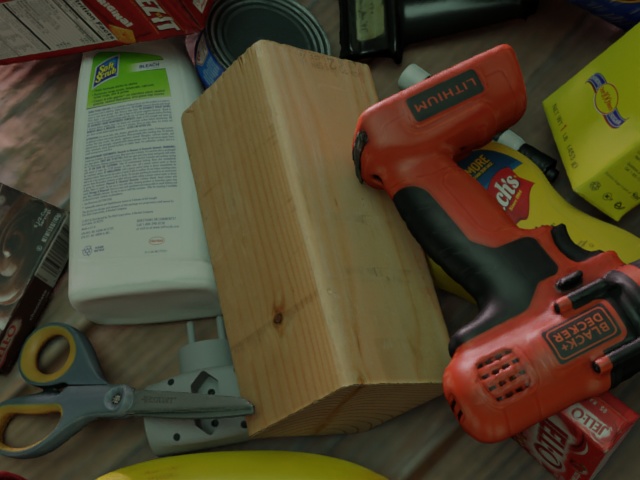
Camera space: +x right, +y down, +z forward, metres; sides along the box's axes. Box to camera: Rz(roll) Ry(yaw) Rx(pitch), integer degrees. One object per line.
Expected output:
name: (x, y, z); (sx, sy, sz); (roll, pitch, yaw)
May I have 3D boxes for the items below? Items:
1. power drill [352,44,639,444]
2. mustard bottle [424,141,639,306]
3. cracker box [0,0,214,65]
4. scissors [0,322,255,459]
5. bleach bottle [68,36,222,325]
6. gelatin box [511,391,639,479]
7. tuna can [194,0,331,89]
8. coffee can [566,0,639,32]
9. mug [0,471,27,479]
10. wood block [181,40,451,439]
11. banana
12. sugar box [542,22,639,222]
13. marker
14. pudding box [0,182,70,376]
power drill: (0.115, -0.010, 0.549); (0.184, 0.057, 0.188); (-25, 63, -10)
mustard bottle: (0.104, -0.005, 0.636); (0.192, 0.058, 0.096); (40, 76, 21)
cracker box: (-0.154, -0.207, 0.702); (0.214, 0.072, 0.164); (-2, 60, 33)
scissors: (-0.120, 0.079, 0.630); (0.202, 0.016, 0.096); (-18, 54, 26)
bleach bottle: (-0.109, -0.074, 0.697); (0.102, 0.068, 0.251); (-6, 67, 6)
gelatin box: (0.126, 0.095, 0.578); (0.073, 0.089, 0.030); (41, 72, 20)
tuna can: (-0.038, -0.121, 0.697); (0.086, 0.034, 0.086); (11, 57, -17)
coffee can: (0.166, -0.191, 0.635); (0.140, 0.103, 0.103); (18, 68, -28)
mug: (-0.171, 0.200, 0.601); (0.081, 0.093, 0.117); (-44, 106, -2)
wood block: (-0.005, 0.001, 0.617); (0.091, 0.090, 0.206); (-35, 60, 42)
banana: (-0.054, 0.146, 0.607); (0.198, 0.069, 0.037); (-6, 107, 0)
sugar box: (0.212, -0.098, 0.597); (0.176, 0.048, 0.093); (-43, 32, 29)
marker: (0.101, -0.073, 0.683); (0.121, 0.020, 0.020); (38, 80, 20)
pudding box: (-0.219, 0.019, 0.693); (0.090, 0.039, 0.113); (22, 75, 17)
